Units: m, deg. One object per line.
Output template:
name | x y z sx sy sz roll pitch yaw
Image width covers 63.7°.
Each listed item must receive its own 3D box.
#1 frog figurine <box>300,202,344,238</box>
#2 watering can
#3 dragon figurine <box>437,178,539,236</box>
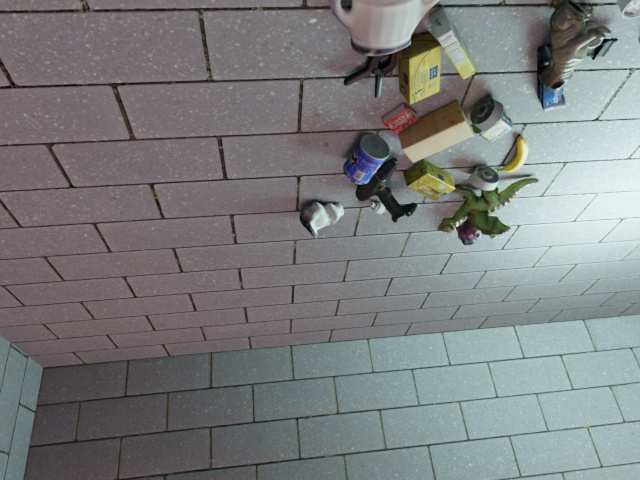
frog figurine | 0.006 -0.098 1.953 0.160 0.124 0.135 -44 138 -9
watering can | 0.194 -0.544 1.209 0.348 0.106 0.219 -6 150 -4
dragon figurine | 0.635 -0.109 1.916 0.409 0.248 0.119 -12 144 11
